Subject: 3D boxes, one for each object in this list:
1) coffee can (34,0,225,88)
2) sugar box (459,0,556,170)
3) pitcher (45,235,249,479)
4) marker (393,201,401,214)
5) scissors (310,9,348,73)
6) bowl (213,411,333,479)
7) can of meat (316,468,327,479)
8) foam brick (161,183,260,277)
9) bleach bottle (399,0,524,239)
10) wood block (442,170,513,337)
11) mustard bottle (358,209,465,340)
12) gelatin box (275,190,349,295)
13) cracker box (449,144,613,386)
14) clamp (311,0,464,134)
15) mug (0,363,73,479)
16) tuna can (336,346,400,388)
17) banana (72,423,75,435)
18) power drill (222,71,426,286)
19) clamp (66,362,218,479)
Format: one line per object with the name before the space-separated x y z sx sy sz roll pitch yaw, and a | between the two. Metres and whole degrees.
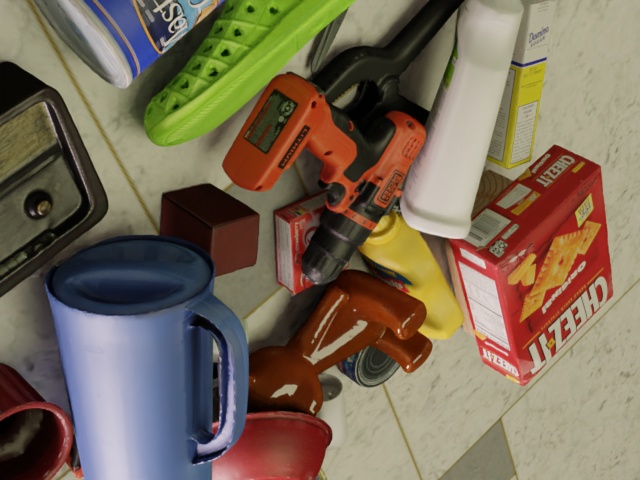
coffee can | -0.123 -0.192 0.766 0.140 0.103 0.102 -44 138 -14
sugar box | 0.181 -0.171 1.082 0.048 0.093 0.176 -19 127 -36
pitcher | -0.140 0.130 0.883 0.145 0.149 0.243 -7 117 -13
marker | 0.077 -0.038 1.124 0.020 0.020 0.121 -42 137 -17
scissors | 0.026 -0.253 0.939 0.202 0.016 0.096 -55 138 -2
bowl | -0.062 0.229 1.066 0.162 0.055 0.162 -7 148 -5
can of meat | -0.034 0.295 1.200 0.083 0.058 0.102 -34 134 -20
foam brick | -0.096 -0.009 0.929 0.052 0.078 0.051 -16 123 -37
bleach bottle | 0.141 -0.134 1.010 0.068 0.102 0.251 12 113 -7
wood block | 0.213 0.033 1.246 0.090 0.091 0.206 -39 136 -21
mustard bottle | 0.085 0.025 1.111 0.058 0.096 0.191 -45 138 -12
gelatin box | -0.007 0.001 1.058 0.073 0.030 0.089 -25 130 -31
cracker box | 0.233 0.031 1.138 0.164 0.072 0.213 -41 137 -18
clamp | 0.062 -0.158 1.016 0.209 0.036 0.165 -18 129 -35
mug | -0.268 0.162 0.867 0.117 0.082 0.093 -54 139 -3
tuna can | 0.060 0.123 1.198 0.086 0.034 0.086 -24 130 -33
banana | -0.243 0.244 0.963 0.037 0.069 0.198 -78 170 -54
power drill | -0.001 -0.056 0.963 0.187 0.057 0.184 24 98 -52
clamp | -0.174 0.141 0.981 0.171 0.039 0.120 -42 126 -15
